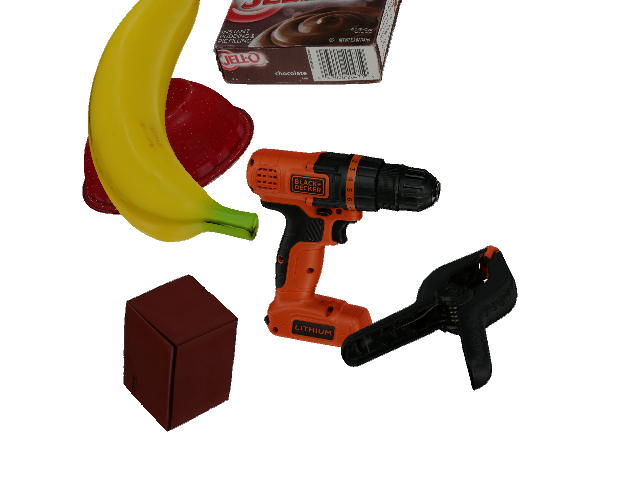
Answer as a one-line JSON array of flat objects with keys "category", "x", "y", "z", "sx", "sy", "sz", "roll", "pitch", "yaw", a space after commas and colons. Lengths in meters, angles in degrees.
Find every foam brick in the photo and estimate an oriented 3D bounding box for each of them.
[{"category": "foam brick", "x": -0.091, "y": 0.072, "z": 0.688, "sx": 0.051, "sy": 0.078, "sz": 0.053, "roll": -24, "pitch": 50, "yaw": -35}]

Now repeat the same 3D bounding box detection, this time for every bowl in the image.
[{"category": "bowl", "x": -0.141, "y": -0.092, "z": 0.911, "sx": 0.162, "sy": 0.055, "sz": 0.162, "roll": -17, "pitch": 34, "yaw": 11}]

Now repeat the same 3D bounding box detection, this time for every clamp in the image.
[{"category": "clamp", "x": 0.110, "y": 0.058, "z": 0.825, "sx": 0.120, "sy": 0.039, "sz": 0.171, "roll": 19, "pitch": 42, "yaw": 36}]

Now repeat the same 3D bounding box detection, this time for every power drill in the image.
[{"category": "power drill", "x": 0.018, "y": 0.007, "z": 1.021, "sx": 0.185, "sy": 0.188, "sz": 0.057, "roll": 9, "pitch": 20, "yaw": 17}]

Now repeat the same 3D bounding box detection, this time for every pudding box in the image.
[{"category": "pudding box", "x": -0.007, "y": -0.148, "z": 0.726, "sx": 0.113, "sy": 0.090, "sz": 0.039, "roll": 4, "pitch": -39, "yaw": 14}]

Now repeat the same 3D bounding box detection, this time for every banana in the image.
[{"category": "banana", "x": -0.081, "y": -0.065, "z": 0.530, "sx": 0.069, "sy": 0.198, "sz": 0.037, "roll": -5, "pitch": -40, "yaw": -13}]
